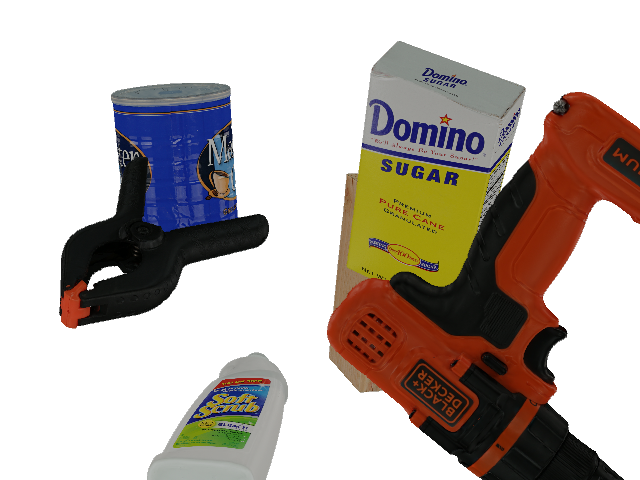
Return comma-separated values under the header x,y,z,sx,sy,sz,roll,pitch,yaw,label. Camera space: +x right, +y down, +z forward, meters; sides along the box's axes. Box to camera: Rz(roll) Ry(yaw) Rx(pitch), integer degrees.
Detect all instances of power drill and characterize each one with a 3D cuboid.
x,y,z,sx,sy,sz,roll,pitch,yaw,label
0.121,0.037,0.528,0.184,0.188,0.057,38,12,5,power drill

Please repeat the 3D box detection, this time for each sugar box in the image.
x,y,z,sx,sy,sz,roll,pitch,yaw,label
0.072,-0.037,0.718,0.093,0.176,0.048,24,48,20,sugar box

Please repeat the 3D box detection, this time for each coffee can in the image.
x,y,z,sx,sy,sz,roll,pitch,yaw,label
-0.125,-0.062,0.935,0.103,0.140,0.103,-2,15,0,coffee can

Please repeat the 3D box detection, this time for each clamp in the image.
x,y,z,sx,sy,sz,roll,pitch,yaw,label
-0.129,-0.002,0.741,0.120,0.039,0.171,27,37,24,clamp

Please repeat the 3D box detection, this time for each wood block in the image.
x,y,z,sx,sy,sz,roll,pitch,yaw,label
0.073,0.041,1.097,0.090,0.206,0.091,-1,18,-20,wood block

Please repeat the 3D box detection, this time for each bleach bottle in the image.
x,y,z,sx,sy,sz,roll,pitch,yaw,label
-0.090,0.177,1.046,0.102,0.068,0.250,1,20,6,bleach bottle
